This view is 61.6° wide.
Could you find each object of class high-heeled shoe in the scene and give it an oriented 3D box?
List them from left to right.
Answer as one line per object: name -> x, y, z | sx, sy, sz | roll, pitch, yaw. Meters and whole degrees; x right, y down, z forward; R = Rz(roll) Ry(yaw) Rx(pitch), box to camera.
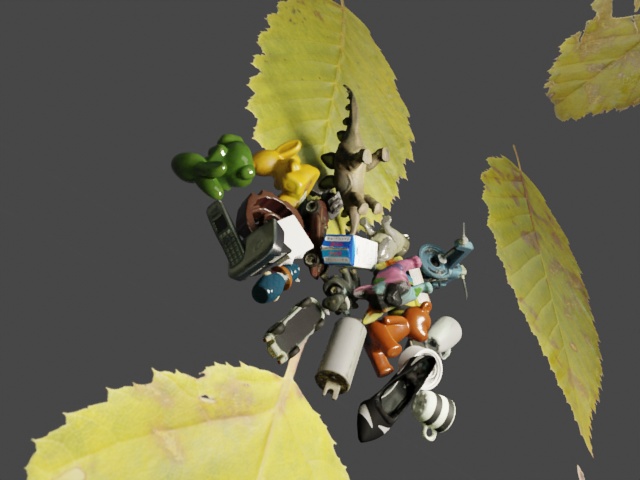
high-heeled shoe -> 0.176, 0.347, 1.188 | 0.086, 0.145, 0.249 | 49, 34, -2

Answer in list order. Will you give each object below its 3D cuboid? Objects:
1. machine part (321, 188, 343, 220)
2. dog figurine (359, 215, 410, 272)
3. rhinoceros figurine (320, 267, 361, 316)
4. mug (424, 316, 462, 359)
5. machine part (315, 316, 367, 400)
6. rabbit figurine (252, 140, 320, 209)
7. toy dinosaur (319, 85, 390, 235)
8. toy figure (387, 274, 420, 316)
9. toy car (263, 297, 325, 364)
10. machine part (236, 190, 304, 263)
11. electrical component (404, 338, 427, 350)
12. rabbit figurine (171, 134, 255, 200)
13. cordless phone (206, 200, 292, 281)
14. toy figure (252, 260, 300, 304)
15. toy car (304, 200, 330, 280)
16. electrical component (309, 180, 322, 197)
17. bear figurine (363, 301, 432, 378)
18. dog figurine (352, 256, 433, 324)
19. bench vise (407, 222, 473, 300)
machine part -> 0.031, -0.094, 1.399 | 0.139, 0.039, 0.084 | -173, -112, -83
dog figurine -> 0.189, 0.034, 1.524 | 0.190, 0.121, 0.172 | 38, 69, -46
rhinoceros figurine -> 0.049, 0.126, 1.276 | 0.190, 0.073, 0.112 | -7, 80, -72
mug -> 0.332, 0.279, 1.486 | 0.107, 0.081, 0.109 | -20, 113, -48
machine part -> 0.048, 0.252, 1.188 | 0.079, 0.079, 0.243 | 42, 37, -13
rabbit figurine -> -0.095, -0.181, 1.357 | 0.173, 0.121, 0.162 | 26, 63, 10
toy dinosaur -> 0.087, -0.211, 1.490 | 0.105, 0.199, 0.471 | 12, 84, -42
toy figure -> 0.217, 0.155, 1.452 | 0.089, 0.082, 0.180 | 0, 64, -16
toy car -> -0.053, 0.189, 1.151 | 0.073, 0.056, 0.202 | 57, 37, -4
machine part -> -0.118, -0.031, 1.267 | 0.179, 0.056, 0.179 | 27, 44, -30
electrical component -> 0.257, 0.284, 1.414 | 0.078, 0.045, 0.102 | 50, 36, -1
rabbit figurine -> -0.240, -0.151, 1.192 | 0.170, 0.121, 0.159 | -6, 35, -22
cordless phone -> -0.158, -0.020, 1.136 | 0.088, 0.146, 0.184 | -10, 68, -60
toy figure -> -0.095, 0.089, 1.188 | 0.058, 0.064, 0.154 | 19, 25, 19
toy car -> -0.003, -0.004, 1.318 | 0.089, 0.053, 0.202 | 53, 34, -62
electrical component -> -0.027, -0.155, 1.500 | 0.094, 0.021, 0.063 | 26, 43, -31
bear figurine -> 0.204, 0.233, 1.306 | 0.196, 0.120, 0.132 | -8, 45, -25
dog figurine -> 0.153, 0.122, 1.303 | 0.219, 0.192, 0.108 | -24, 99, -35
bench vise -> 0.376, 0.065, 1.586 | 0.223, 0.240, 0.129 | 15, 51, -19
